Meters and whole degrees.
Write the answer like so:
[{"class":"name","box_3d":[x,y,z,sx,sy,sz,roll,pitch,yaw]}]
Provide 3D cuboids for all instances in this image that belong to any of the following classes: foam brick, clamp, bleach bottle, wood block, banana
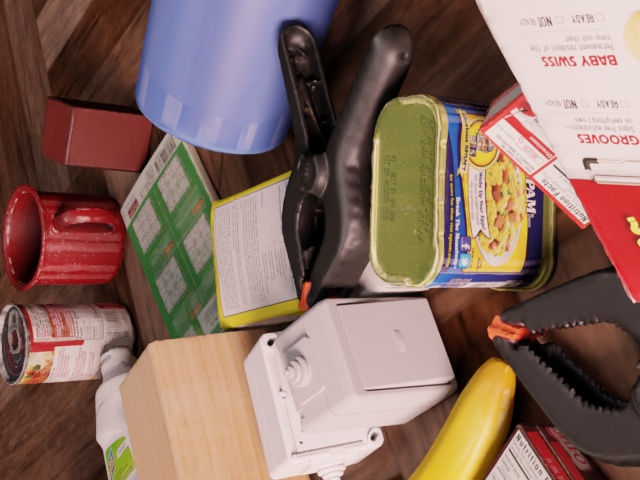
[{"class":"foam brick","box_3d":[-0.189,-0.089,0.905,0.053,0.078,0.051,25,107,50]},{"class":"clamp","box_3d":[0.163,0.076,0.475,0.210,0.036,0.164,8,95,49]},{"class":"bleach bottle","box_3d":[-0.124,0.189,0.826,0.103,0.067,0.251,-53,47,38]},{"class":"clamp","box_3d":[0.012,-0.043,0.601,0.120,0.039,0.171,-177,84,-65]},{"class":"wood block","box_3d":[-0.062,0.174,0.712,0.091,0.090,0.206,-49,52,53]},{"class":"banana","box_3d":[0.054,0.143,0.614,0.198,0.037,0.070,-48,53,40]}]

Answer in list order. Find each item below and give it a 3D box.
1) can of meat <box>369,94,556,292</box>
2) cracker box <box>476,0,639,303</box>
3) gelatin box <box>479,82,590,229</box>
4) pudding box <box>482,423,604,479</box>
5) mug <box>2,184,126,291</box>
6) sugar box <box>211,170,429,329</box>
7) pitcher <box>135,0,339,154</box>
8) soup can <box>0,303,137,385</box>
[{"class":"can of meat","box_3d":[0.074,-0.024,0.555,0.058,0.083,0.102,1,90,53]},{"class":"cracker box","box_3d":[0.150,-0.078,0.374,0.164,0.072,0.213,-4,127,50]},{"class":"gelatin box","box_3d":[0.130,-0.057,0.497,0.073,0.030,0.089,41,136,-9]},{"class":"pudding box","box_3d":[0.107,0.162,0.534,0.114,0.039,0.090,-62,33,27]},{"class":"mug","box_3d":[-0.219,-0.005,0.937,0.117,0.081,0.093,-31,65,48]},{"class":"sugar box","box_3d":[-0.004,0.001,0.690,0.177,0.048,0.093,-16,77,48]},{"class":"pitcher","box_3d":[-0.040,-0.187,0.689,0.145,0.148,0.243,37,122,30]},{"class":"soup can","box_3d":[-0.217,0.087,0.915,0.069,0.102,0.068,-2,87,52]}]
